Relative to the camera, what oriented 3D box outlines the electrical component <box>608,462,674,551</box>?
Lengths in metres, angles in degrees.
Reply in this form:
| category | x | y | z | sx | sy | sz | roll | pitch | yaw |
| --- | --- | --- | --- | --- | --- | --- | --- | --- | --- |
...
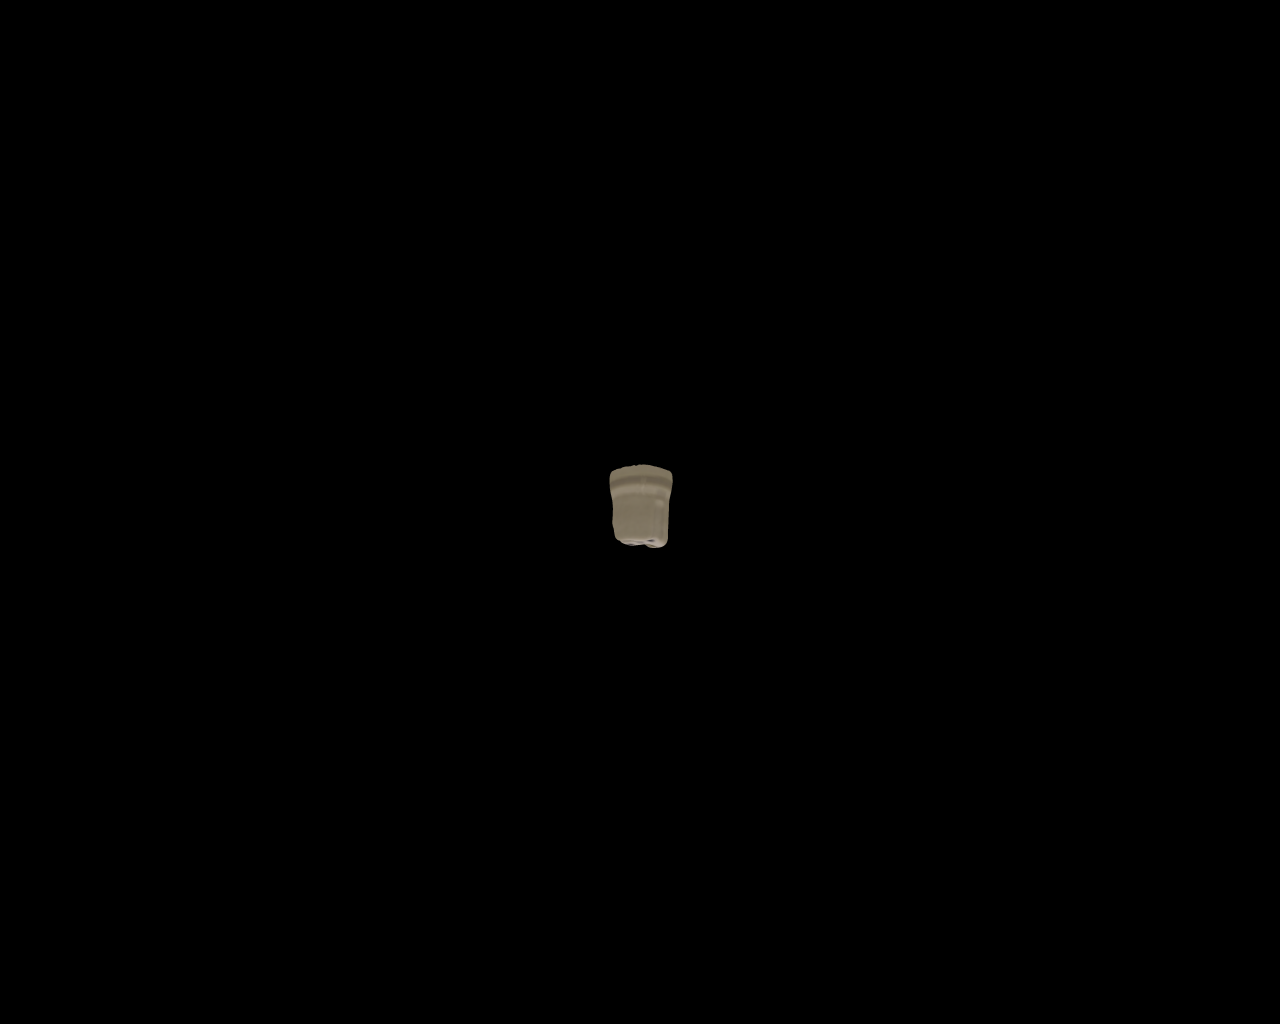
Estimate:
| category | x | y | z | sx | sy | sz | roll | pitch | yaw |
| --- | --- | --- | --- | --- | --- | --- | --- | --- | --- |
| electrical component | 0.001 | -0.003 | 0.650 | 0.040 | 0.046 | 0.040 | 0 | -15 | 0 |
